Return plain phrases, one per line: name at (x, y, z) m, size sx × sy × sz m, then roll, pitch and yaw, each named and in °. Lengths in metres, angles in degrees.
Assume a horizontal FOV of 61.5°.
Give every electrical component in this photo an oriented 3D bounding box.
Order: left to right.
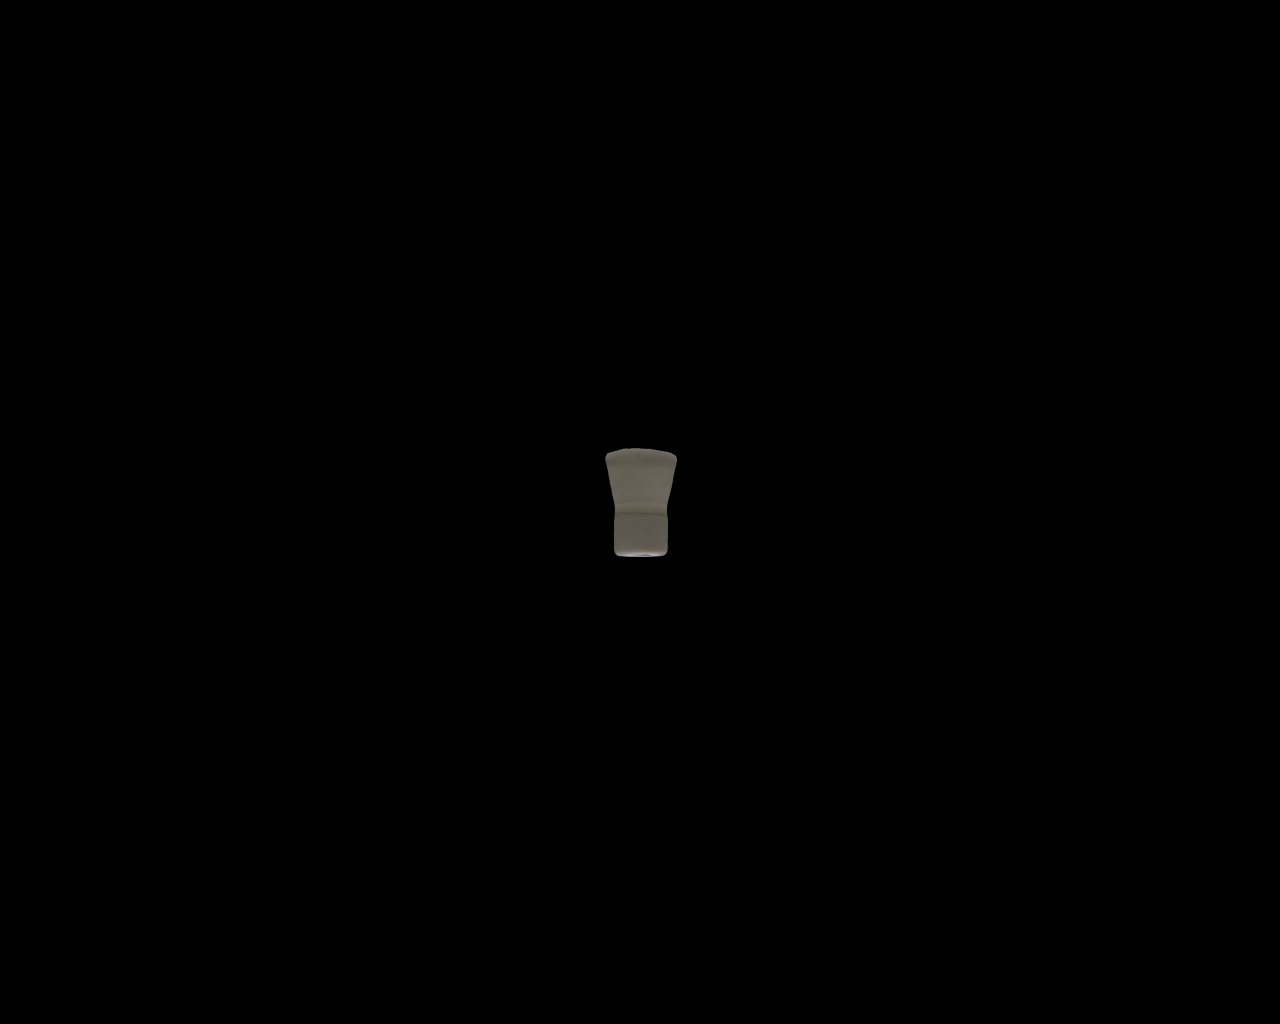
electrical component at (0.001, -0.003, 0.650) m, size 0.044 × 0.065 × 0.044 m, roll 0°, pitch -7°, yaw 0°
